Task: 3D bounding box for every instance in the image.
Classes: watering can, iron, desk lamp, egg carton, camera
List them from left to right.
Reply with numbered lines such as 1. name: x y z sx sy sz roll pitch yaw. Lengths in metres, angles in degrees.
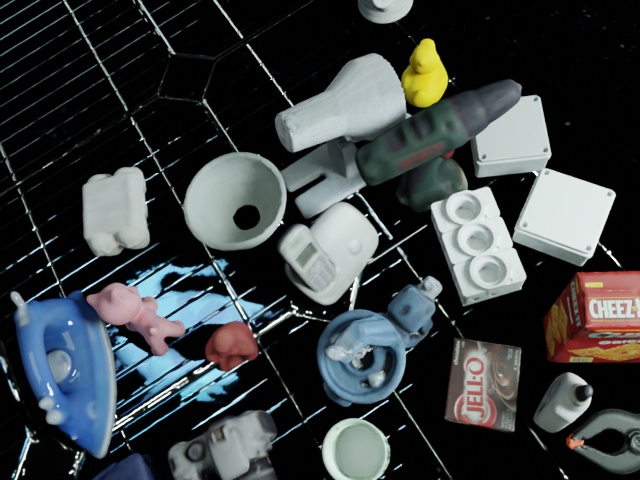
1. iron: -0.383 0.193 0.839 0.118 0.142 0.258 -26 67 0
2. egg carton: -0.340 -0.048 0.959 0.107 0.069 0.150 -14 68 5
3. camera: -0.117 0.314 0.766 0.143 0.101 0.136 -27 67 0
4. desk lamp: 0.025 -0.152 0.852 0.203 0.214 0.117 -32 67 -2
5. watering can: 0.106 -0.464 0.963 0.101 0.194 0.172 -24 67 1

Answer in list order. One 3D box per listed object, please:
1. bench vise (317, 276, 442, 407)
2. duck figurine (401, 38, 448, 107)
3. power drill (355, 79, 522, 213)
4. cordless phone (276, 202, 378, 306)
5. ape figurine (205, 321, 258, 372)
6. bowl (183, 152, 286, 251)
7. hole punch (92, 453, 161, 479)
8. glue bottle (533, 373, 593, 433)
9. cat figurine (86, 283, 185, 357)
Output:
1. bench vise: 0.067 0.115 0.741 0.121 0.220 0.207 25 76 18
2. duck figurine: 0.171 -0.279 0.941 0.077 0.086 0.104 7 71 13
3. power drill: 0.166 -0.124 0.818 0.229 0.209 0.075 -23 67 2
4. cordless phone: 0.007 0.003 0.813 0.094 0.185 0.148 32 78 20
5. ape figurine: -0.131 0.152 0.834 0.077 0.092 0.076 11 72 15
6. bowl: -0.127 -0.052 0.918 0.167 0.075 0.167 -3 69 9
7. hole punch: -0.275 0.358 0.785 0.109 0.091 0.101 -37 68 -4
8. glue bottle: 0.302 0.193 0.693 0.037 0.173 0.078 33 79 20
9. cat figurine: -0.282 0.112 0.863 0.127 0.118 0.067 33 79 20
